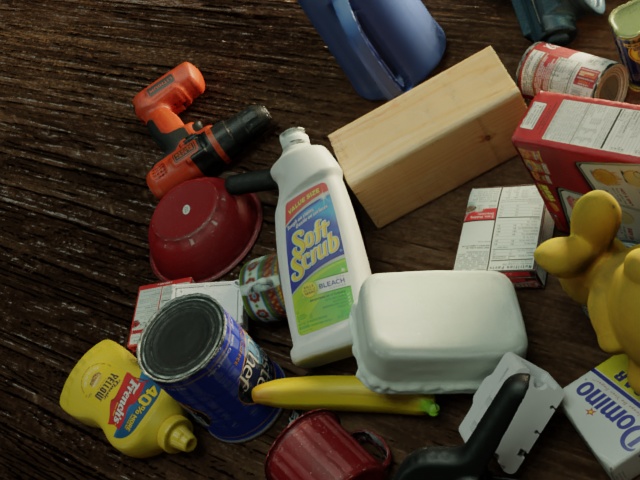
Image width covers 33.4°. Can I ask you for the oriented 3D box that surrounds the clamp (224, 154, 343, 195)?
[{"bbox_3d":[-0.037,-0.075,1.246,0.120,0.039,0.172,-32,21,-16],"label":"clamp"}]

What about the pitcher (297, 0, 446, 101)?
[{"bbox_3d":[0.042,-0.283,1.266,0.149,0.242,0.145,23,73,47],"label":"pitcher"}]

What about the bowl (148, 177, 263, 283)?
[{"bbox_3d":[-0.153,-0.022,1.310,0.162,0.055,0.162,-16,50,19],"label":"bowl"}]

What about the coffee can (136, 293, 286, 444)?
[{"bbox_3d":[-0.109,0.134,1.102,0.103,0.140,0.103,-16,49,19],"label":"coffee can"}]

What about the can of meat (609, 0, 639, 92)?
[{"bbox_3d":[0.365,-0.219,1.137,0.102,0.084,0.057,-24,47,12],"label":"can of meat"}]

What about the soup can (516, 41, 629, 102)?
[{"bbox_3d":[0.275,-0.173,1.166,0.102,0.068,0.068,26,72,41],"label":"soup can"}]

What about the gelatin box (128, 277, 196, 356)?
[{"bbox_3d":[-0.182,0.092,1.256,0.073,0.030,0.089,-11,51,21],"label":"gelatin box"}]

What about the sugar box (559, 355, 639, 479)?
[{"bbox_3d":[0.304,0.127,0.930,0.176,0.048,0.093,-33,45,2],"label":"sugar box"}]

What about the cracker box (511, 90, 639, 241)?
[{"bbox_3d":[0.305,-0.054,0.989,0.214,0.164,0.072,16,67,38],"label":"cracker box"}]

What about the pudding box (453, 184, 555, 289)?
[{"bbox_3d":[0.192,-0.003,1.103,0.090,0.039,0.113,-2,57,29],"label":"pudding box"}]

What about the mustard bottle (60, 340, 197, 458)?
[{"bbox_3d":[-0.201,0.185,1.174,0.192,0.058,0.096,23,71,40],"label":"mustard bottle"}]

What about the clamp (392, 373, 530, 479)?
[{"bbox_3d":[0.144,0.215,0.925,0.210,0.164,0.036,-35,14,32],"label":"clamp"}]

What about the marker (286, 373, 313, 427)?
[{"bbox_3d":[-0.026,0.192,1.093,0.020,0.020,0.121,-2,55,29],"label":"marker"}]

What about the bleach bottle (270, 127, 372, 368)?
[{"bbox_3d":[-0.007,0.001,1.132,0.103,0.068,0.251,-19,72,14],"label":"bleach bottle"}]

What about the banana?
[{"bbox_3d":[0.032,0.152,1.055,0.198,0.069,0.037,-1,81,24],"label":"banana"}]

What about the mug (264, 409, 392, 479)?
[{"bbox_3d":[0.017,0.217,1.010,0.117,0.093,0.082,-18,41,-35],"label":"mug"}]

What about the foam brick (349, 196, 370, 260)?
[{"bbox_3d":[0.018,-0.010,1.201,0.051,0.053,0.078,-22,47,14],"label":"foam brick"}]

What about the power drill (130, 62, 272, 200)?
[{"bbox_3d":[-0.167,-0.158,1.422,0.184,0.057,0.188,-33,46,4],"label":"power drill"}]

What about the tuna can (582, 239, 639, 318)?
[{"bbox_3d":[0.287,0.042,1.015,0.086,0.033,0.086,-16,49,19],"label":"tuna can"}]

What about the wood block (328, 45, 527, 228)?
[{"bbox_3d":[0.127,-0.113,1.191,0.206,0.090,0.090,-28,47,8],"label":"wood block"}]
